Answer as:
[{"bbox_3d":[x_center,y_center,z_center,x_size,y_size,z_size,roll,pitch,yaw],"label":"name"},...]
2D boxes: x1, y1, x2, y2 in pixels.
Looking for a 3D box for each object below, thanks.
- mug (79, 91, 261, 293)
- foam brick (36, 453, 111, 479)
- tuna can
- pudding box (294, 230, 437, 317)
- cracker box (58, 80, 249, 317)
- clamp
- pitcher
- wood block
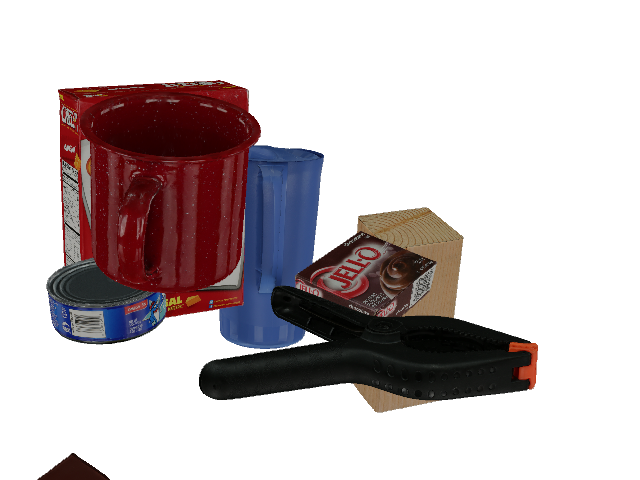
[{"bbox_3d":[-0.082,-0.020,0.558,0.093,0.081,0.117,7,28,3],"label":"mug"},{"bbox_3d":[-0.096,0.141,0.455,0.078,0.051,0.052,25,45,33],"label":"foam brick"},{"bbox_3d":[-0.157,0.043,0.789,0.086,0.034,0.086,-1,23,0],"label":"tuna can"},{"bbox_3d":[0.043,0.040,1.003,0.090,0.039,0.113,24,33,27],"label":"pudding box"},{"bbox_3d":[-0.154,-0.036,0.992,0.163,0.214,0.072,-8,19,-30],"label":"cracker box"},{"bbox_3d":[0.038,0.070,0.719,0.210,0.036,0.164,2,18,8],"label":"clamp"},{"bbox_3d":[-0.067,0.007,1.308,0.145,0.243,0.148,12,15,37],"label":"pitcher"},{"bbox_3d":[0.091,0.078,1.202,0.090,0.206,0.090,-8,27,-21],"label":"wood block"}]
